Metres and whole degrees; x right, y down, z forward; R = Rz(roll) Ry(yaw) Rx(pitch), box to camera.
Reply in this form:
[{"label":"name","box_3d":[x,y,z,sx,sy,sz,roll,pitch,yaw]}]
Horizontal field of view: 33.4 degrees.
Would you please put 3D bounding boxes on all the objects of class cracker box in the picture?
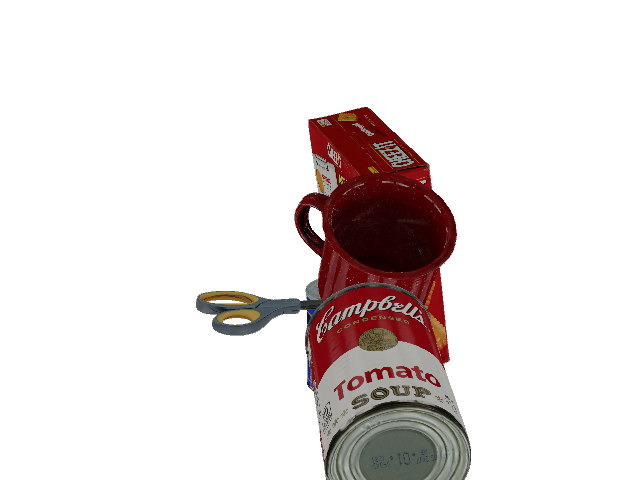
[{"label":"cracker box","box_3d":[0.057,-0.001,1.029,0.072,0.214,0.164,-15,30,-12]}]

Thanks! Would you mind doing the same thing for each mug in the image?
[{"label":"mug","box_3d":[0.032,0.008,0.758,0.117,0.093,0.081,27,-37,13]}]

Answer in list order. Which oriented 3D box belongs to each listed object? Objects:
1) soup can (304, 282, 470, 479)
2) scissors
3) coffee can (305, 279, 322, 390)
[{"label":"soup can","box_3d":[0.030,0.075,0.517,0.068,0.068,0.102,0,29,-6]},{"label":"scissors","box_3d":[-0.039,0.082,1.196,0.201,0.016,0.096,4,24,-5]},{"label":"coffee can","box_3d":[0.032,0.130,1.461,0.103,0.140,0.103,0,18,0]}]
